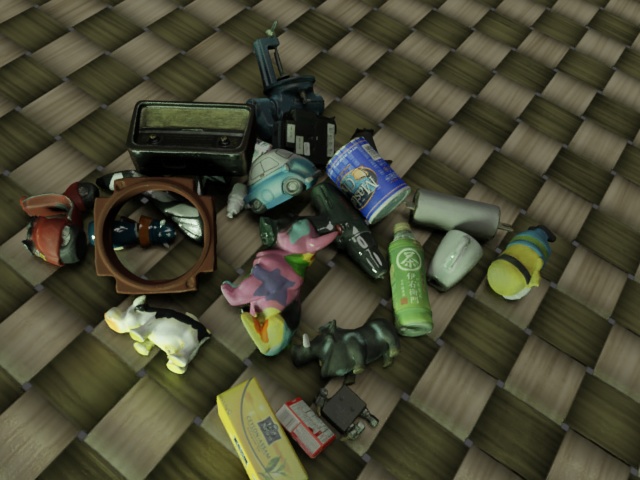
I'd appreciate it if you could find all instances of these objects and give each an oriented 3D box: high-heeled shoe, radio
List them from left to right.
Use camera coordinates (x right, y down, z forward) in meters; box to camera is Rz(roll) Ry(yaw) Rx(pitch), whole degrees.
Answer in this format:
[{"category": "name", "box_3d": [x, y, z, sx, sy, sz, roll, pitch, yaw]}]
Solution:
[{"category": "high-heeled shoe", "box_3d": [-0.320, -0.062, 1.045, 0.249, 0.086, 0.145, -1, 89, 13]}, {"category": "radio", "box_3d": [-0.238, -0.190, 1.010, 0.230, 0.073, 0.131, 1, 57, 2]}]

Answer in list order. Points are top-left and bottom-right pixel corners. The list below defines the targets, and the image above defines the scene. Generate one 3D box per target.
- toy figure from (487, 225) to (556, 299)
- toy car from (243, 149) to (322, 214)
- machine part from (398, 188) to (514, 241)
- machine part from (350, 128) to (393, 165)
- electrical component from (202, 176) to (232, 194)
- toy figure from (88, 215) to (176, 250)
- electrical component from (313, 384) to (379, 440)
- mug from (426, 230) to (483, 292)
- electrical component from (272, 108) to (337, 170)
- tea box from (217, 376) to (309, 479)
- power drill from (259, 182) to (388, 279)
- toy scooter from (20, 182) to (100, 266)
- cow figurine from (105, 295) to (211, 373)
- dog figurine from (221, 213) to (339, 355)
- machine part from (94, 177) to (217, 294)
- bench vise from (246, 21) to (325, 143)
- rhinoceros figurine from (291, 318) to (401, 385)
[{"category": "toy figure", "box_3d": [0.393, 0.039, 1.053, 0.089, 0.082, 0.180, 35, 62, 9]}, {"category": "toy car", "box_3d": [-0.083, -0.122, 1.040, 0.162, 0.109, 0.103, -24, 97, 19]}, {"category": "machine part", "box_3d": [0.273, -0.052, 1.096, 0.243, 0.079, 0.079, 12, 57, 1]}, {"category": "machine part", "box_3d": [0.109, -0.185, 1.181, 0.084, 0.039, 0.139, -13, 62, -6]}, {"category": "electrical component", "box_3d": [-0.206, -0.133, 1.080, 0.048, 0.074, 0.119, 14, 76, 4]}, {"category": "toy figure", "box_3d": [-0.346, -0.017, 0.997, 0.154, 0.064, 0.058, -2, 52, -12]}, {"category": "electrical component", "box_3d": [0.038, 0.280, 0.874, 0.078, 0.045, 0.102, -36, 69, -24]}, {"category": "mug", "box_3d": [0.253, 0.042, 1.022, 0.081, 0.109, 0.107, 36, 74, 10]}, {"category": "electrical component", "box_3d": [-0.033, -0.209, 1.118, 0.134, 0.058, 0.114, 5, 84, -32]}, {"category": "tea box", "box_3d": [-0.090, 0.306, 0.811, 0.068, 0.098, 0.170, -23, 62, -21]}, {"category": "power drill", "box_3d": [-0.002, -0.003, 1.028, 0.207, 0.086, 0.232, -17, 61, -13]}, {"category": "toy scooter", "box_3d": [-0.492, -0.035, 0.984, 0.135, 0.075, 0.184, 4, 55, -6]}, {"category": "cow figurine", "box_3d": [-0.272, 0.143, 0.905, 0.167, 0.068, 0.098, 29, 53, 7]}, {"category": "dog figurine", "box_3d": [-0.050, 0.065, 0.912, 0.219, 0.108, 0.191, -34, 88, -4]}, {"category": "machine part", "box_3d": [-0.283, -0.008, 0.937, 0.201, 0.087, 0.201, -1, 90, -9]}, {"category": "bench vise", "box_3d": [-0.101, -0.340, 1.177, 0.224, 0.129, 0.240, -15, 93, -25]}, {"category": "rhinoceros figurine", "box_3d": [0.047, 0.183, 0.920, 0.190, 0.073, 0.112, -13, 62, -16]}]
